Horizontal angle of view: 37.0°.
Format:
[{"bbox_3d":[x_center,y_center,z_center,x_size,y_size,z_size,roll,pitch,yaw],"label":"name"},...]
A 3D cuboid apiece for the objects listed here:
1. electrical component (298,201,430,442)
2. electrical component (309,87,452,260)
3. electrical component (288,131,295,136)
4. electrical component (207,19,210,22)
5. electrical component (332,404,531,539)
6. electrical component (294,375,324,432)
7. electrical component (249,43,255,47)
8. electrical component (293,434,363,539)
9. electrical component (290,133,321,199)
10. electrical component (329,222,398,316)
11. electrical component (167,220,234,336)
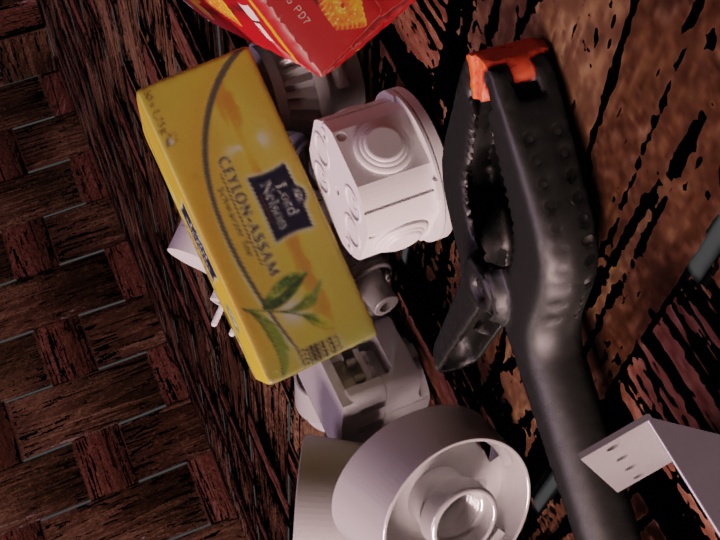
[{"bbox_3d":[-0.014,0.039,0.726,0.089,0.062,0.150,94,152,-57],"label":"electrical component"},{"bbox_3d":[0.011,-0.048,0.541,0.080,0.051,0.080,160,90,-75],"label":"electrical component"},{"bbox_3d":[-0.069,-0.090,0.752,0.108,0.060,0.108,60,166,26],"label":"electrical component"},{"bbox_3d":[-0.080,-0.193,0.699,0.063,0.042,0.081,59,162,33],"label":"electrical component"},{"bbox_3d":[0.039,0.120,0.572,0.064,0.099,0.099,34,142,56],"label":"electrical component"},{"bbox_3d":[-0.035,0.108,0.927,0.081,0.043,0.043,94,152,-58],"label":"electrical component"},{"bbox_3d":[-0.063,-0.124,0.685,0.048,0.062,0.048,160,90,-76],"label":"electrical component"},{"bbox_3d":[-0.006,0.157,0.661,0.108,0.060,0.108,2,-90,-88],"label":"electrical component"},{"bbox_3d":[-0.026,-0.065,0.669,0.062,0.043,0.043,-159,51,-70],"label":"electrical component"},{"bbox_3d":[0.000,0.000,0.661,0.062,0.048,0.048,54,159,28],"label":"electrical component"},{"bbox_3d":[-0.090,0.013,0.814,0.052,0.073,0.138,10,162,47],"label":"electrical component"}]
